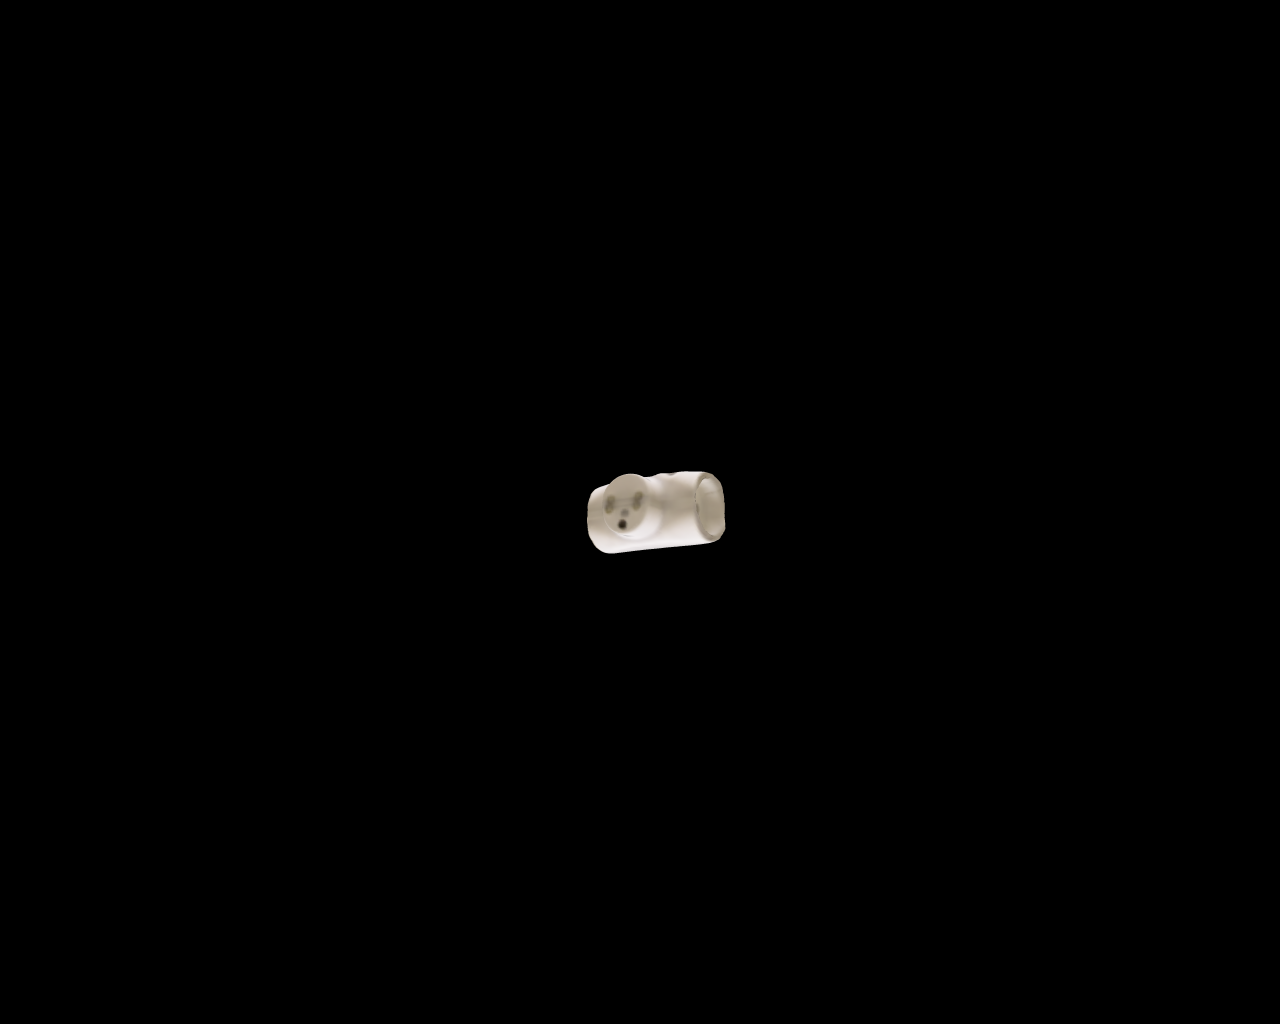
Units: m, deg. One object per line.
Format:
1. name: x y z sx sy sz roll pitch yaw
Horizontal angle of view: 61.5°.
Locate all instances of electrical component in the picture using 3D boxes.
1. electrical component: 0.001 -0.003 0.650 0.077 0.044 0.079 -7 -14 30
